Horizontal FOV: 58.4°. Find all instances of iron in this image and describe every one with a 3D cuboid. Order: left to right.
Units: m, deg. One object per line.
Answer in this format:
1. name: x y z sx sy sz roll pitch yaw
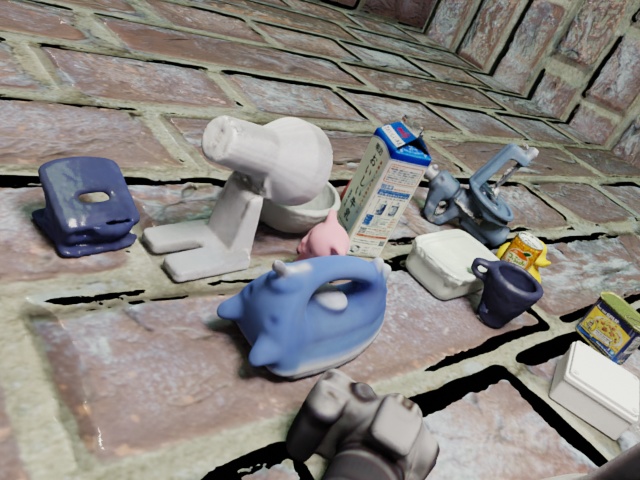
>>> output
1. iron: 0.014 0.070 0.704 0.259 0.141 0.118 -5 41 -42

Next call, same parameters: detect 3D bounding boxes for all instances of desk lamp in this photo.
1. desk lamp: -0.102 -0.065 0.759 0.204 0.213 0.117 -13 46 -47

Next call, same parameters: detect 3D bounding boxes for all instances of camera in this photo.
1. camera: 0.035 0.205 0.546 0.143 0.101 0.137 31 30 10

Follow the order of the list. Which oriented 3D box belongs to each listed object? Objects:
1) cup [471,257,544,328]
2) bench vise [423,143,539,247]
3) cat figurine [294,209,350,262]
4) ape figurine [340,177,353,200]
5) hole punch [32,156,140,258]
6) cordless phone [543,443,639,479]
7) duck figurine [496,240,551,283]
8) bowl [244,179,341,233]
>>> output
1. cup: 0.283 0.088 0.924 0.117 0.095 0.092 30 30 9
2. bench vise: 0.315 -0.107 1.131 0.208 0.219 0.121 17 31 -14
3. cat figurine: 0.008 0.003 0.829 0.067 0.117 0.128 22 30 -4
4. ape figurine: 0.082 -0.097 1.070 0.076 0.092 0.077 7 34 -29
5. hole punch: -0.284 -0.043 0.711 0.101 0.091 0.109 41 33 26
6. cordless phone: 0.296 0.246 0.591 0.148 0.185 0.094 2 37 -34
7. duck figurine: 0.397 0.033 1.105 0.078 0.086 0.104 -3 40 -40
8. bowl: -0.056 -0.062 0.928 0.168 0.074 0.167 19 30 -11
